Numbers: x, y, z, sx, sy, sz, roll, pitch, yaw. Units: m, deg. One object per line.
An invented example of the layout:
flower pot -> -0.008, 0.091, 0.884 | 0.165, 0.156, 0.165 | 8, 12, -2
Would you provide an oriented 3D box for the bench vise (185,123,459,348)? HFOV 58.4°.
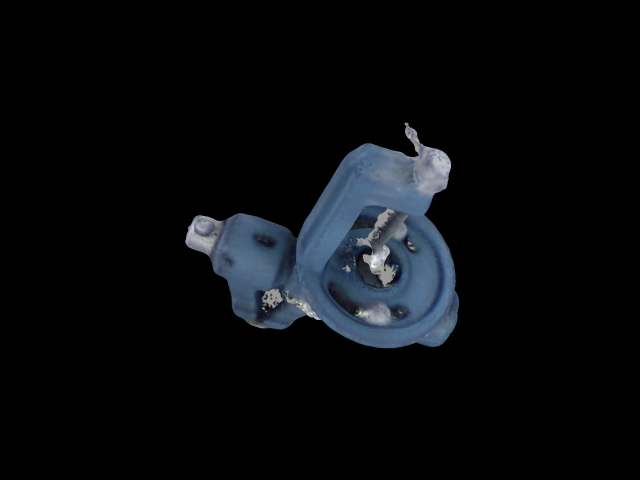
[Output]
bench vise -> 0.004, 0.012, 0.394 | 0.207, 0.220, 0.121 | -4, 60, -2
